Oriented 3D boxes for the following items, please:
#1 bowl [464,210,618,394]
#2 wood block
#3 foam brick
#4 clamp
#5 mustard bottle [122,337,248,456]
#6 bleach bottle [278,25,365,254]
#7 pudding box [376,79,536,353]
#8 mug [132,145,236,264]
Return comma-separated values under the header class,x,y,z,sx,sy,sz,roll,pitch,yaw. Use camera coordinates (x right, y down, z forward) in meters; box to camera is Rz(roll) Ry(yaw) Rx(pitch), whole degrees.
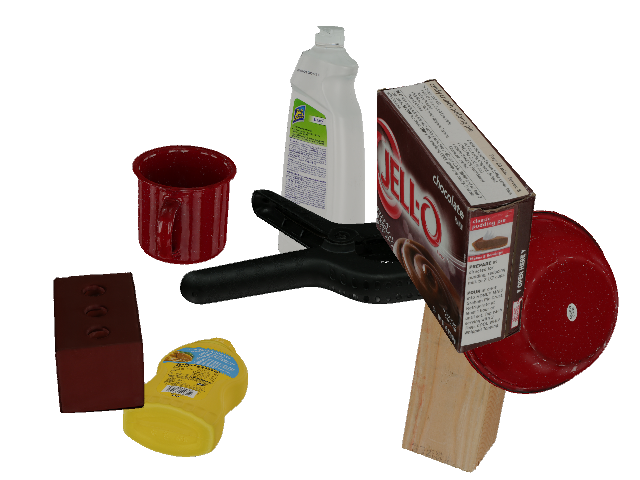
class,x,y,z,sx,sy,sz,roll,pitch,yaw
bowl,0.196,0.057,0.905,0.161,0.162,0.055,0,5,-22
wood block,0.162,0.141,1.205,0.090,0.206,0.090,16,22,23
foam brick,-0.141,0.064,0.675,0.053,0.051,0.078,-4,33,-14
clamp,0.013,0.007,0.828,0.210,0.036,0.164,3,29,10
mustard bottle,-0.128,0.151,1.112,0.096,0.058,0.191,9,22,10
bleach bottle,0.009,-0.100,1.142,0.103,0.251,0.067,18,21,38
pudding box,0.063,-0.015,0.536,0.039,0.090,0.113,-16,41,-15
mug,-0.126,-0.025,0.964,0.093,0.081,0.117,7,29,2
